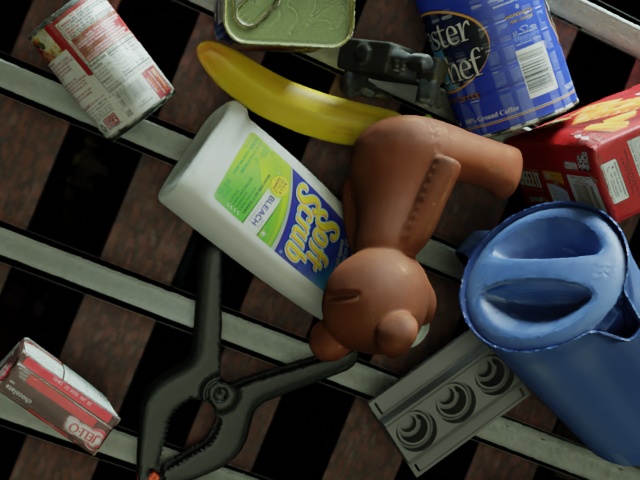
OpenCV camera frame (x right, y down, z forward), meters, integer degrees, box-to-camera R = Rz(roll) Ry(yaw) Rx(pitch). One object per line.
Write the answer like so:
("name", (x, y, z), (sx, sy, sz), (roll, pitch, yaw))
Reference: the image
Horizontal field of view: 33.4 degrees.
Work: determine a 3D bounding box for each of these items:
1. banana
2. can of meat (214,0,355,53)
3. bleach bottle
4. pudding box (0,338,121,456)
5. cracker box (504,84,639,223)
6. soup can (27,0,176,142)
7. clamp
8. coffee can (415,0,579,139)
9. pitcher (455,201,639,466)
("banana", (-0.010, -0.114, 0.870), (0.197, 0.070, 0.037), (15, 56, -12))
("can of meat", (-0.032, -0.179, 0.848), (0.102, 0.084, 0.057), (0, 95, -13))
("bleach bottle", (-0.006, 0.001, 0.881), (0.250, 0.068, 0.102), (37, 69, -18))
("pudding box", (-0.204, 0.118, 0.822), (0.090, 0.114, 0.039), (39, 82, -13))
("cracker box", (0.285, -0.093, 0.885), (0.213, 0.164, 0.072), (-25, 102, -9))
("soup can", (-0.168, -0.136, 0.831), (0.068, 0.068, 0.102), (-39, 102, -7))
("clamp", (-0.075, 0.127, 0.890), (0.164, 0.036, 0.210), (32, 84, -13))
("coffee can", (0.143, -0.163, 0.879), (0.102, 0.103, 0.140), (-22, 100, -10))
("pitcher", (0.215, 0.083, 0.875), (0.145, 0.149, 0.242), (-19, 137, 24))
